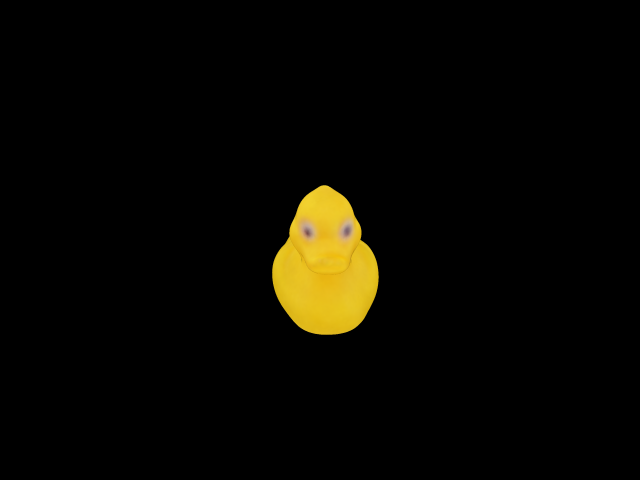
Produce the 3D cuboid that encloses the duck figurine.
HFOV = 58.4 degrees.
[{"bbox_3d":[0.004,0.001,0.400,0.077,0.086,0.104,-2,40,-2],"label":"duck figurine"}]
